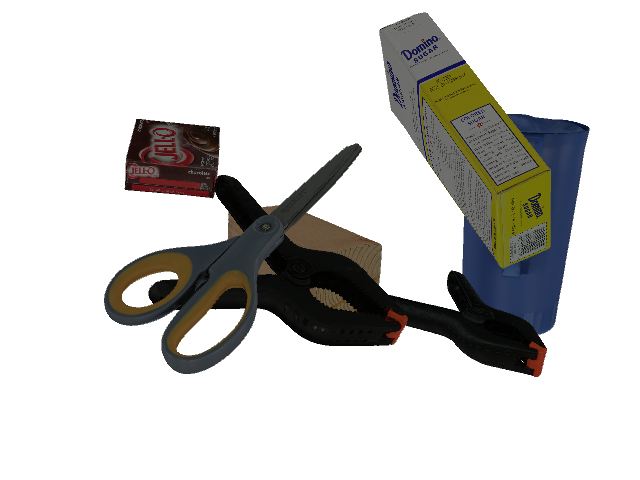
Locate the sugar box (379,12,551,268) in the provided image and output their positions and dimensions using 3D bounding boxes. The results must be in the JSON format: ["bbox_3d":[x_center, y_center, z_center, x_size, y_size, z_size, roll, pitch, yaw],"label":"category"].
[{"bbox_3d":[0.102,-0.074,0.758,0.048,0.176,0.093,-23,-35,-5],"label":"sugar box"}]

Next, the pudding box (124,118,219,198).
[{"bbox_3d":[-0.150,-0.085,1.089,0.090,0.039,0.113,6,25,-7],"label":"pudding box"}]

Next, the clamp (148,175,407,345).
[{"bbox_3d":[-0.031,0.039,0.893,0.210,0.036,0.164,29,44,5],"label":"clamp"}]

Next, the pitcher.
[{"bbox_3d":[0.220,-0.017,1.195,0.149,0.243,0.145,-7,18,-34],"label":"pitcher"}]

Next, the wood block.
[{"bbox_3d":[-0.025,0.025,1.300,0.090,0.090,0.206,-7,19,-34],"label":"wood block"}]

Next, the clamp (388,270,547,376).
[{"bbox_3d":[0.152,0.077,1.039,0.172,0.039,0.120,26,38,31],"label":"clamp"}]

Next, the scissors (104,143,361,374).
[{"bbox_3d":[-0.053,-0.003,0.628,0.096,0.016,0.201,12,46,17],"label":"scissors"}]
